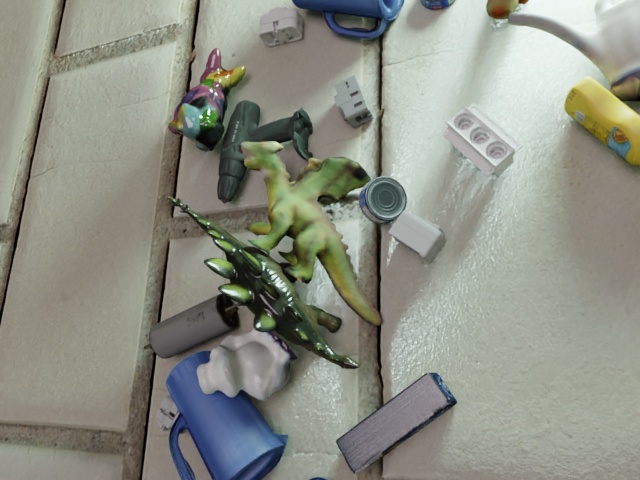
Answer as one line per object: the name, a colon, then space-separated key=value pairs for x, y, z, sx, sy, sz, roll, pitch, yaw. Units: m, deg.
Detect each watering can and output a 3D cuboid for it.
watering can: x=0.505 y=-0.331 z=0.855 sx=0.347 sy=0.227 sz=0.103 roll=-6 pitch=-17 yaw=20

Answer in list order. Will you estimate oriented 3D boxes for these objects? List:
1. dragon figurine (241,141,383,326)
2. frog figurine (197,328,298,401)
dragon figurine: x=0.003 y=-0.049 z=0.974 sx=0.412 sy=0.243 sz=0.122 roll=34 pitch=0 yaw=9
frog figurine: x=-0.135 y=0.233 z=0.930 sx=0.161 sy=0.138 sz=0.120 roll=-36 pitch=-14 yaw=-21
